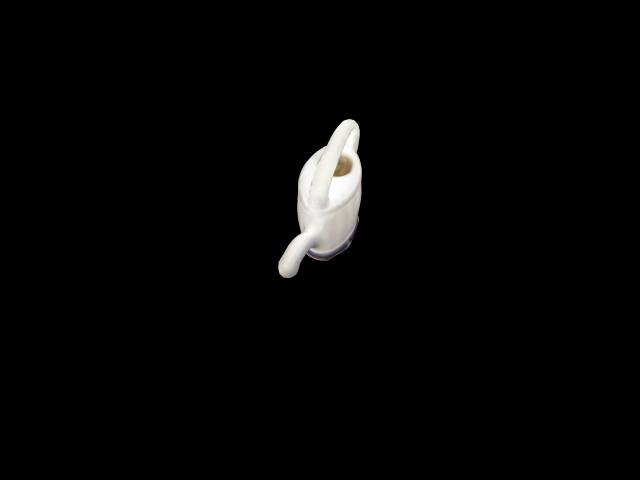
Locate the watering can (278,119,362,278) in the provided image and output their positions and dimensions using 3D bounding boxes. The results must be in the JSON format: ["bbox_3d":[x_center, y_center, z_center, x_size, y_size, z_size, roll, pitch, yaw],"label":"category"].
[{"bbox_3d":[0.003,-0.043,0.850,0.104,0.355,0.219,15,-34,11],"label":"watering can"}]
